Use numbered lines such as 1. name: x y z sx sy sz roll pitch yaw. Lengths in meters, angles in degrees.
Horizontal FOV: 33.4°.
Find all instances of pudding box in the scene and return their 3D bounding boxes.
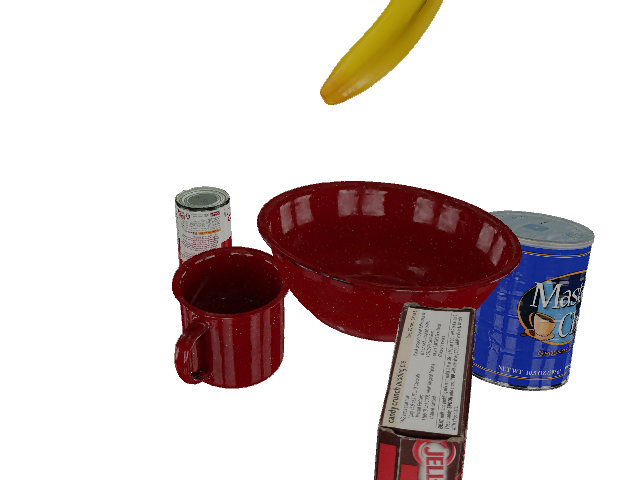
1. pudding box: 0.045 0.091 0.471 0.039 0.090 0.113 7 25 6

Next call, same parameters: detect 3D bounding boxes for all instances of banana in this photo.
1. banana: 0.061 -0.181 0.852 0.070 0.197 0.037 -12 -49 42

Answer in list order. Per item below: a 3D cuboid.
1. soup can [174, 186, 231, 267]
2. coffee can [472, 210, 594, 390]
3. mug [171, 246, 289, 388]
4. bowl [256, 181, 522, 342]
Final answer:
1. soup can: -0.142 -0.007 1.304 0.068 0.102 0.068 0 26 0
2. coffee can: 0.188 0.053 0.981 0.103 0.140 0.103 6 16 -2
3. mug: -0.076 0.070 0.847 0.093 0.081 0.117 17 38 23
4. bowl: 0.039 0.017 0.658 0.162 0.055 0.162 5 23 -2
